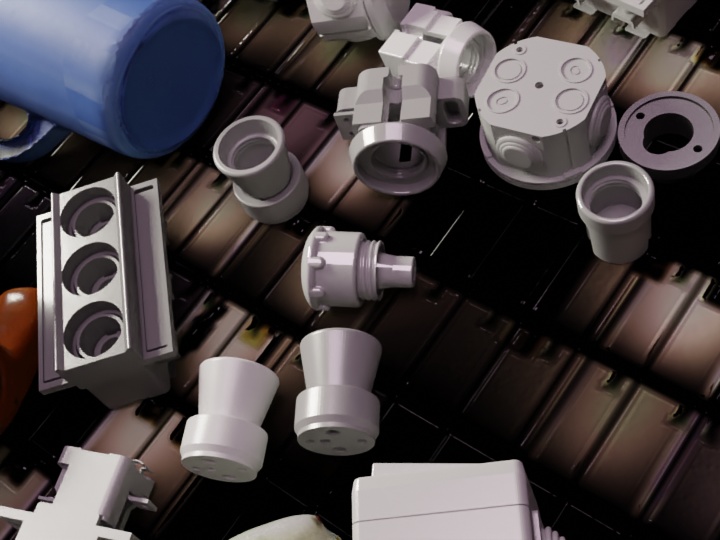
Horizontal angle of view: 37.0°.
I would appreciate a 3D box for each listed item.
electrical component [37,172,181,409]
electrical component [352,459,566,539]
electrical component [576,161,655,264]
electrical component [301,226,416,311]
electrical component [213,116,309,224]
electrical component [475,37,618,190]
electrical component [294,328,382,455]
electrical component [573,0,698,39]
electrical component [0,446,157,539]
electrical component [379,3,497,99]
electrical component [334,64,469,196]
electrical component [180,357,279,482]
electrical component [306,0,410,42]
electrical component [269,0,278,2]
[{"bbox_3d":[-0.145,0.014,0.628,0.079,0.063,0.121,-17,56,7],"label":"electrical component"},{"bbox_3d":[0.049,0.123,0.502,0.096,0.061,0.061,-9,57,12],"label":"electrical component"},{"bbox_3d":[0.138,-0.030,0.577,0.040,0.046,0.040,-8,58,13],"label":"electrical component"},{"bbox_3d":[0.000,0.000,0.605,0.062,0.048,0.048,3,60,11],"label":"electrical component"},{"bbox_3d":[-0.058,-0.059,0.651,0.045,0.055,0.045,-8,57,13],"label":"electrical component"},{"bbox_3d":[0.107,-0.091,0.622,0.080,0.051,0.080,-8,57,13],"label":"electrical component"},{"bbox_3d":[-0.011,0.064,0.567,0.045,0.045,0.055,-6,58,14],"label":"electrical component"},{"bbox_3d":[0.149,-0.197,0.667,0.121,0.063,0.078,35,74,31],"label":"electrical component"},{"bbox_3d":[-0.143,0.130,0.571,0.081,0.042,0.063,6,58,20],"label":"electrical component"},{"bbox_3d":[0.051,-0.133,0.670,0.055,0.048,0.066,23,68,36],"label":"electrical component"},{"bbox_3d":[0.024,-0.082,0.639,0.078,0.058,0.057,-3,56,15],"label":"electrical component"},{"bbox_3d":[-0.070,0.080,0.576,0.045,0.045,0.055,0,60,17],"label":"electrical component"},{"bbox_3d":[-0.001,-0.188,0.699,0.051,0.080,0.080,-3,59,22],"label":"electrical component"},{"bbox_3d":[-0.098,-0.229,0.738,0.121,0.079,0.063,10,90,-6],"label":"electrical component"}]
